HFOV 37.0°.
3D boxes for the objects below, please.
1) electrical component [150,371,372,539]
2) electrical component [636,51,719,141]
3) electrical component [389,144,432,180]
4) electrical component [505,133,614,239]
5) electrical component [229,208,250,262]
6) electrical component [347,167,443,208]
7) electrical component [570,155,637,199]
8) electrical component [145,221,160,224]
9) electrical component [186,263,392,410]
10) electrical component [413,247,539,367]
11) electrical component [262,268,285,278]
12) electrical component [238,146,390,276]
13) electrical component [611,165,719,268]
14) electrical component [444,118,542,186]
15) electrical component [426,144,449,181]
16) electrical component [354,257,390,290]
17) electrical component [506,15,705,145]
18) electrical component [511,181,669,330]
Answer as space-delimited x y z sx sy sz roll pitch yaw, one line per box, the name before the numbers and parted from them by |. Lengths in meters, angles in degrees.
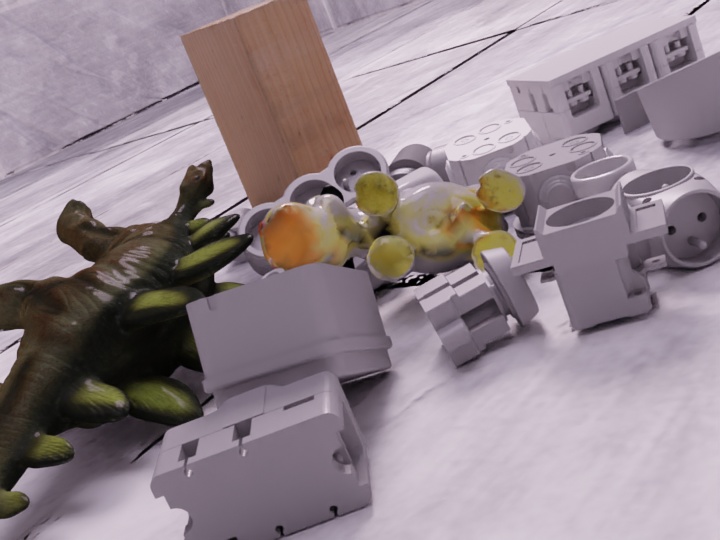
electrical component | -0.045 0.089 0.502 0.089 0.050 0.055 -21 17 4
electrical component | 0.262 -0.139 0.813 0.099 0.064 0.099 -20 16 6
electrical component | 0.043 -0.079 0.944 0.043 0.043 0.081 -16 17 20
electrical component | 0.138 -0.055 0.728 0.080 0.051 0.080 -20 16 6
electrical component | -0.109 -0.032 1.000 0.040 0.040 0.046 -20 21 9
electrical component | 0.039 -0.046 0.842 0.077 0.043 0.079 -30 18 -26
electrical component | 0.158 -0.043 0.672 0.040 0.046 0.040 -20 16 6
electrical component | -0.170 -0.003 0.914 0.080 0.080 0.051 -22 11 -1
electrical component | -0.034 0.037 0.580 0.078 0.057 0.113 -18 -7 14
electrical component | 0.065 0.019 0.598 0.055 0.048 0.066 -29 16 2
electrical component | -0.040 0.028 0.665 0.048 0.062 0.048 -25 26 13
electrical component | -0.034 -0.041 0.901 0.138 0.052 0.073 -34 -24 -9
electrical component | 0.159 -0.024 0.613 0.079 0.044 0.077 -23 16 -3
electrical component | 0.106 -0.080 0.837 0.080 0.051 0.080 -19 23 8
electrical component | 0.090 -0.088 0.911 0.055 0.045 0.045 -14 18 28
electrical component | 0.000 0.000 0.754 0.046 0.040 0.040 -38 22 -30
electrical component | 0.223 -0.170 0.967 0.150 0.061 0.089 -25 16 -11
electrical component | 0.124 -0.006 0.565 0.081 0.063 0.042 -16 16 19
